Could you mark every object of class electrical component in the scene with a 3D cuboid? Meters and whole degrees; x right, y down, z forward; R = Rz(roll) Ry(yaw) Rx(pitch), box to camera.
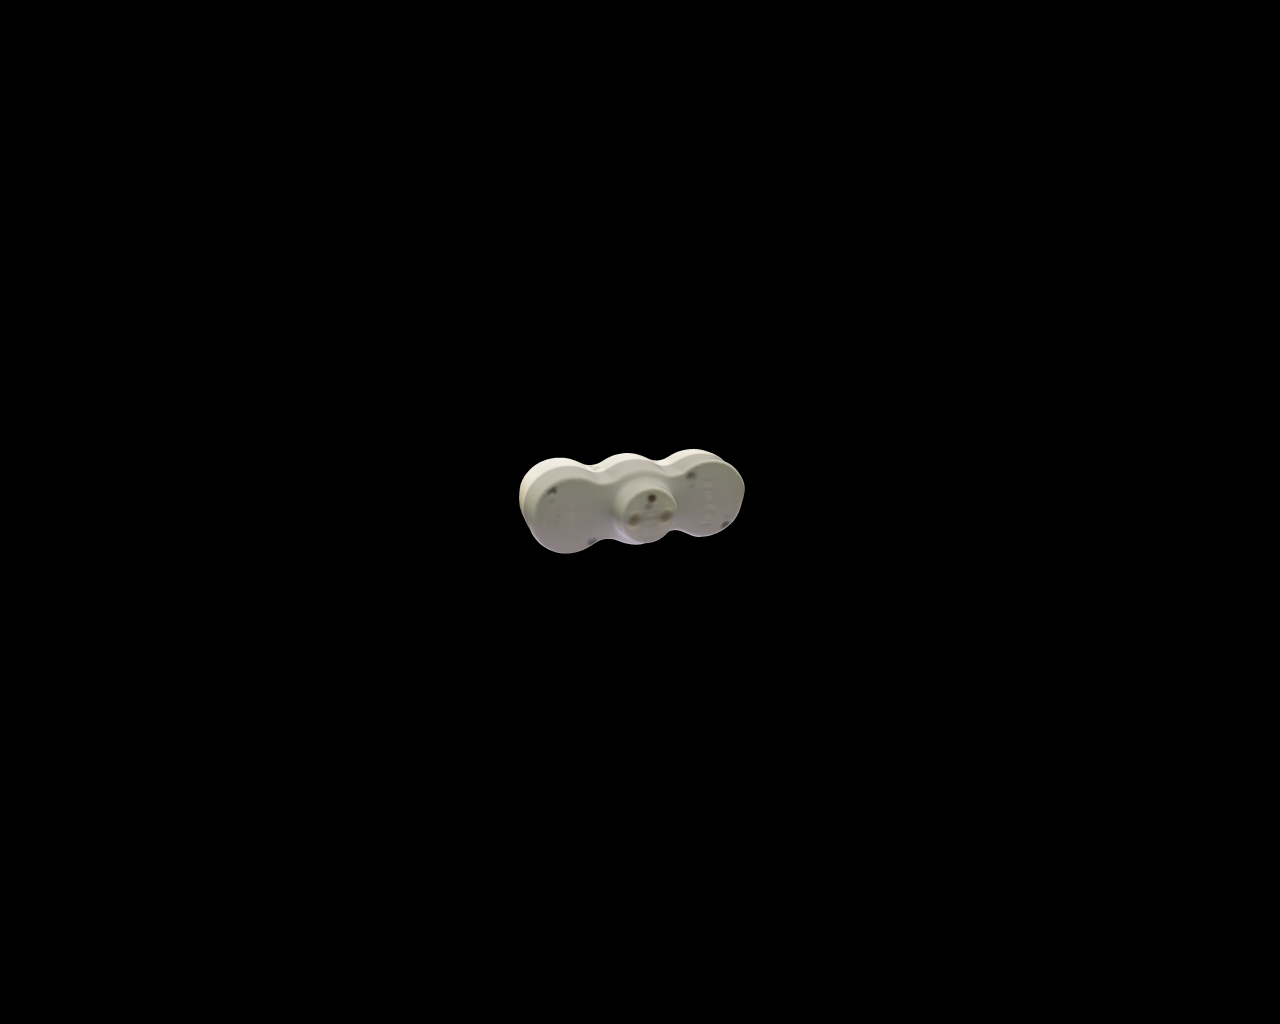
[{"bbox_3d":[0.001,-0.003,0.650,0.138,0.052,0.074,-6,20,-16],"label":"electrical component"}]
